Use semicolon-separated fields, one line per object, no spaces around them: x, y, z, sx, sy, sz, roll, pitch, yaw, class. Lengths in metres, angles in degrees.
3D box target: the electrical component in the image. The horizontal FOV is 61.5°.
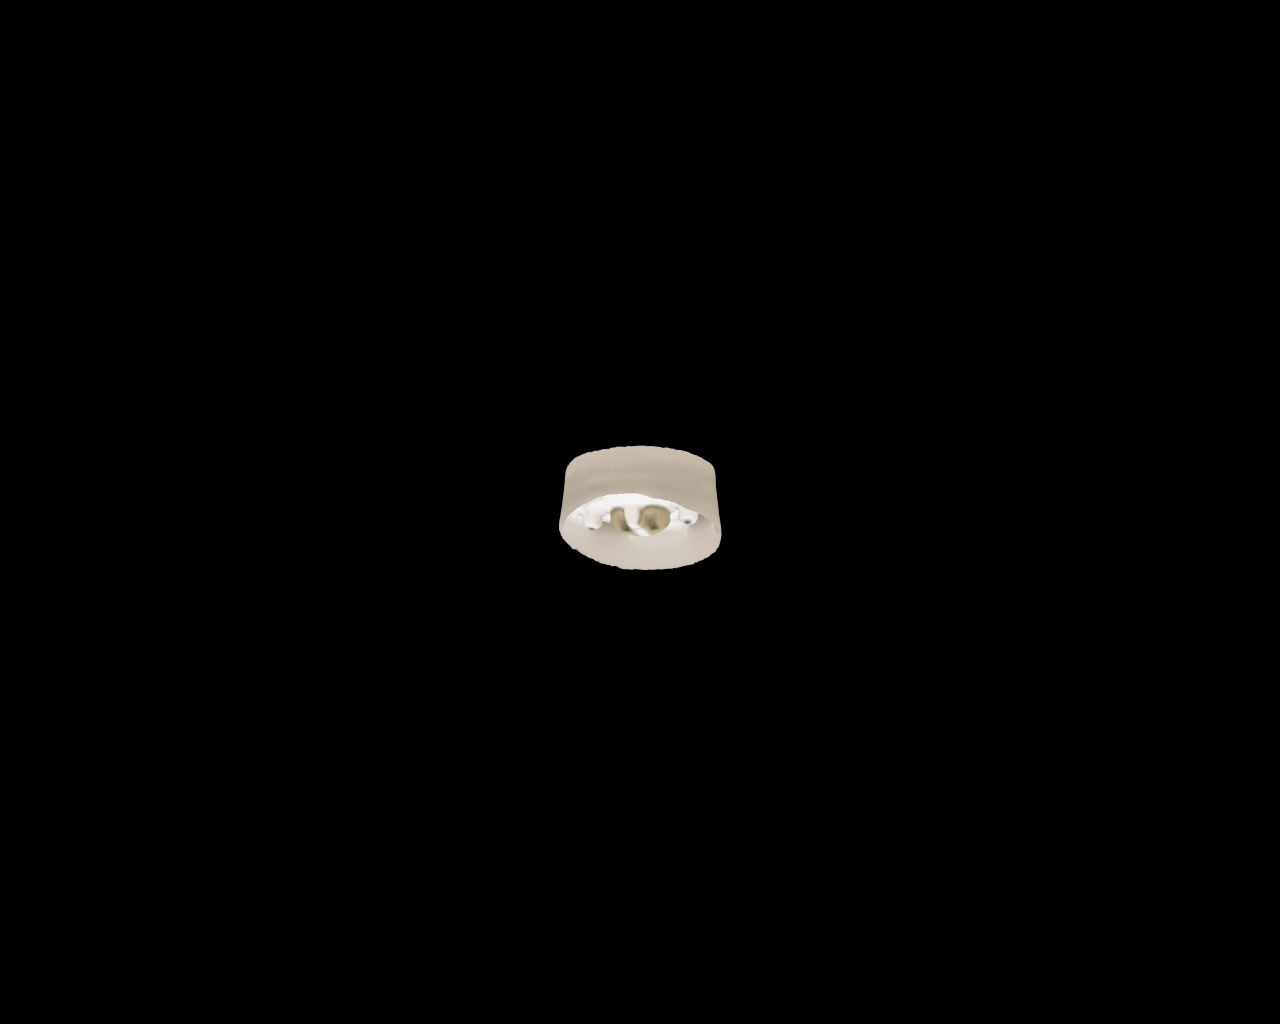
0.001;-0.003;0.650;0.099;0.064;0.099;0;-15;0;electrical component
